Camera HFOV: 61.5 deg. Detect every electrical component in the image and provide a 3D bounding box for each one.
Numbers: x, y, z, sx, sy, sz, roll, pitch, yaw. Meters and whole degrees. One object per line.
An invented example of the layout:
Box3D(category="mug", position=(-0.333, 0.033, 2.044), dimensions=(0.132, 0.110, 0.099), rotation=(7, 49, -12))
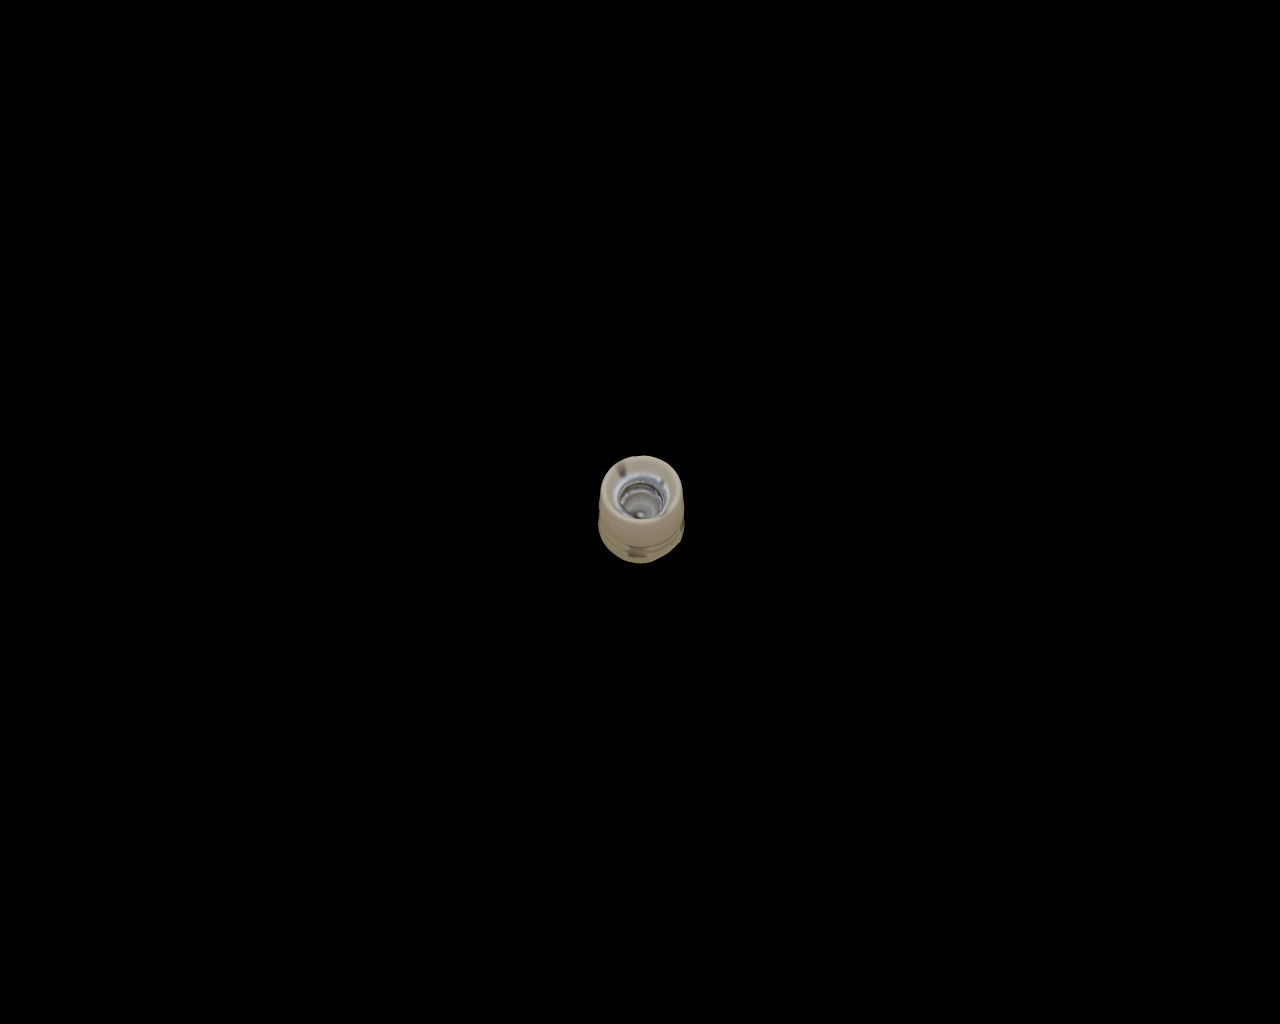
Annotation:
Box3D(category="electrical component", position=(0.001, -0.003, 0.650), dimensions=(0.055, 0.055, 0.047), rotation=(0, -30, 0))
